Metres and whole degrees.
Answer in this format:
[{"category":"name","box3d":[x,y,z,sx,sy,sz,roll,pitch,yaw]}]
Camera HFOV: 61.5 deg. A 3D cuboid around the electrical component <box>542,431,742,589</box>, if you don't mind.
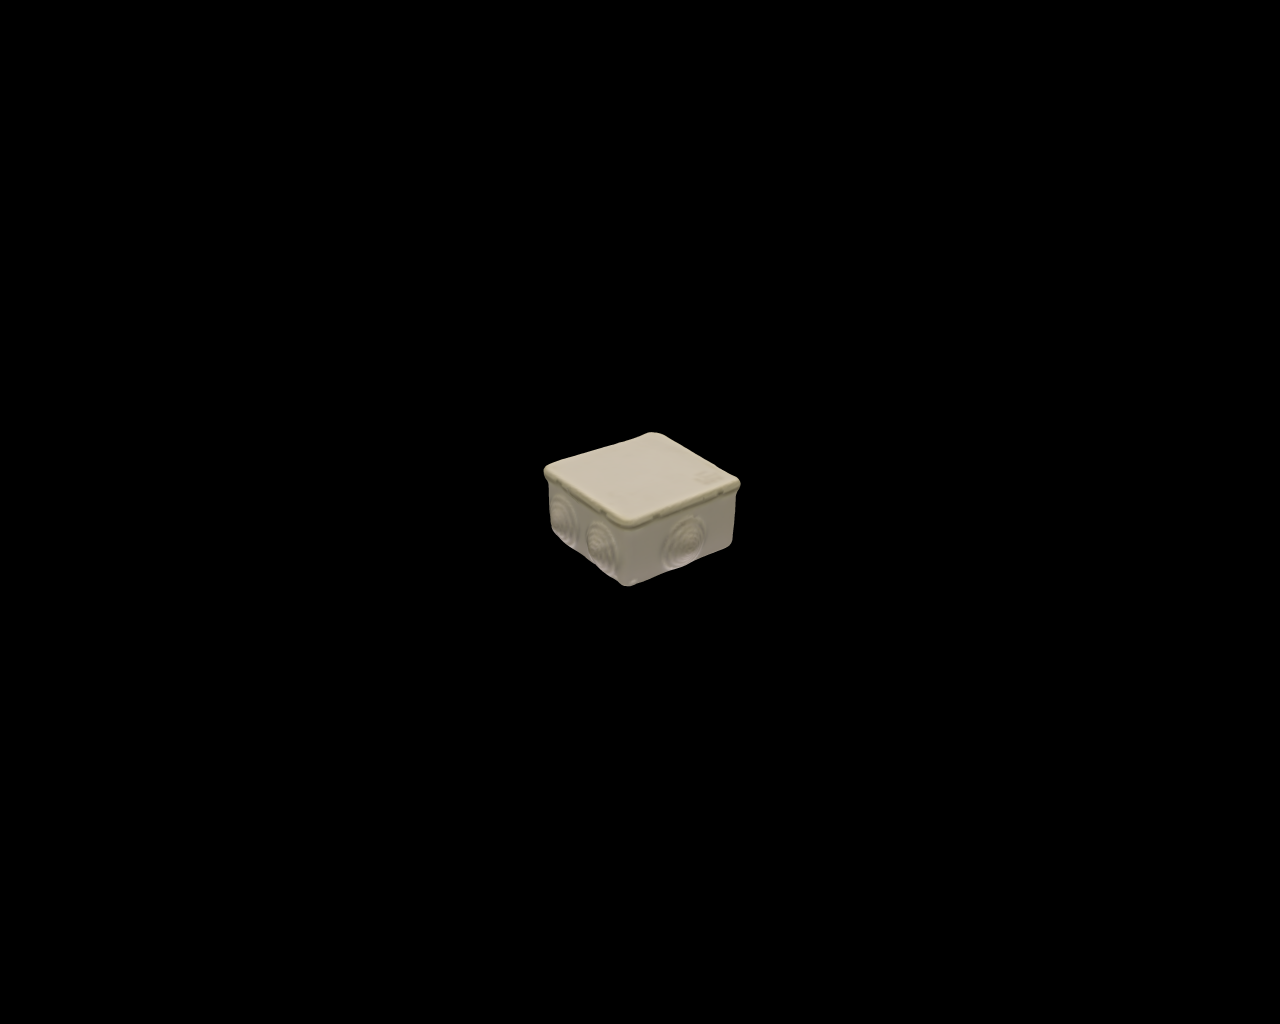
[{"category":"electrical component","box3d":[0.001,-0.003,0.650,0.100,0.048,0.100,-20,35,-31]}]
